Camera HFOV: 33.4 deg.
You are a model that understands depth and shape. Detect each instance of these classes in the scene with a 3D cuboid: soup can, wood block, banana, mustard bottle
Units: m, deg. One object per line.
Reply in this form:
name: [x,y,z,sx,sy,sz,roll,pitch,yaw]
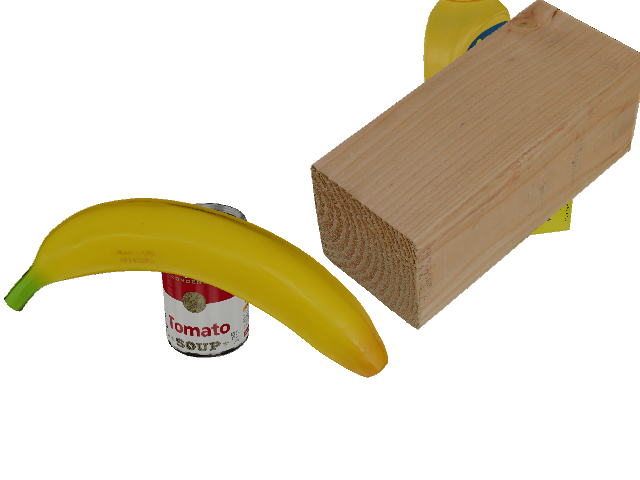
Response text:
soup can: [-0.090,0.031,0.828,0.068,0.102,0.068,0,28,0]
wood block: [0.102,-0.052,0.681,0.205,0.090,0.091,-38,56,-22]
banana: [-0.058,0.018,0.544,0.198,0.070,0.037,11,13,3]
mustard bottle: [0.122,-0.140,0.877,0.058,0.192,0.096,17,34,38]

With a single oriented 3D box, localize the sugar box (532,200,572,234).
sugar box: [0.216,-0.050,1.258,0.176,0.093,0.048,-9,20,-26]
